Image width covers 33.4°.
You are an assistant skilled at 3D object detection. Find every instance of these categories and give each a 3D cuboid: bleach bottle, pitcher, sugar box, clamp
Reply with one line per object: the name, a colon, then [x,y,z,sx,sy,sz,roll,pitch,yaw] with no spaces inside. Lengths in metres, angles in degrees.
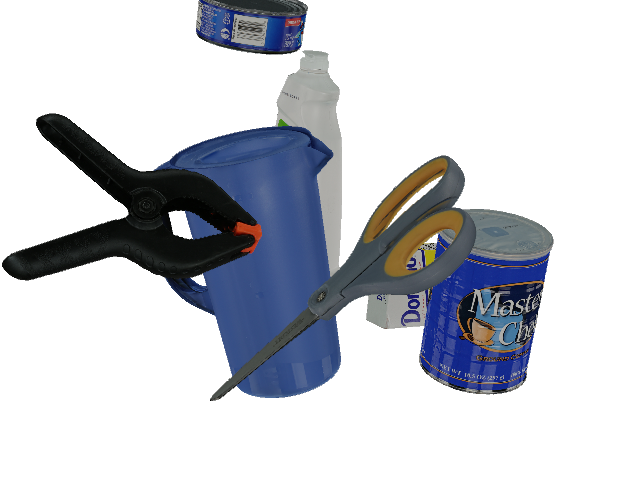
bleach bottle: [-0.013,-0.080,1.175,0.067,0.251,0.103,-9,24,-39]
pitcher: [-0.063,0.021,1.010,0.144,0.243,0.149,-21,21,-31]
sugar box: [0.140,0.050,1.246,0.175,0.093,0.048,-3,14,-34]
clamp: [-0.126,-0.027,0.732,0.171,0.120,0.039,4,-16,-17]

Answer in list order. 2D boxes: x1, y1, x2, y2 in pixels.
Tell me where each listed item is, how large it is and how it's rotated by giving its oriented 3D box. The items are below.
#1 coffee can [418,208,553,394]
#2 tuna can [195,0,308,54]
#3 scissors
coffee can: [0.150,0.054,0.978,0.103,0.140,0.103,5,23,-2]
tuna can: [-0.054,-0.172,0.835,0.086,0.034,0.086,8,22,-3]
scissors: [0.015,0.037,0.598,0.016,0.202,0.096,39,4,-29]
